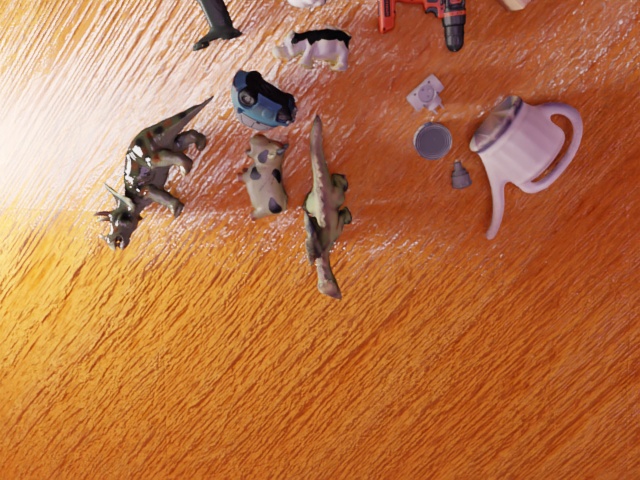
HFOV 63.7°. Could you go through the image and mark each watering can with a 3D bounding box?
[{"bbox_3d":[0.438,-0.179,1.182,0.223,0.105,0.344,35,105,-10],"label":"watering can"}]

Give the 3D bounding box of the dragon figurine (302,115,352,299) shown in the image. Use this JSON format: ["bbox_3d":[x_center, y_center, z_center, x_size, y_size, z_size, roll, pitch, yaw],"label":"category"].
[{"bbox_3d":[0.004,-0.058,1.157,0.122,0.247,0.404,-7,111,8],"label":"dragon figurine"}]

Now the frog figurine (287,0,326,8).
[{"bbox_3d":[-0.032,-0.530,1.034,0.137,0.162,0.121,34,105,-12],"label":"frog figurine"}]
